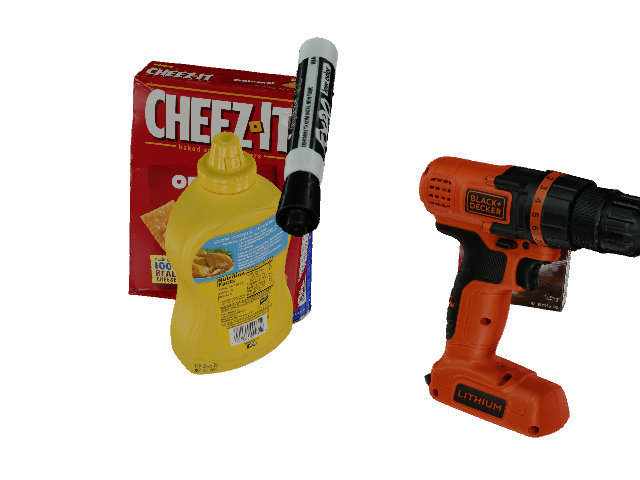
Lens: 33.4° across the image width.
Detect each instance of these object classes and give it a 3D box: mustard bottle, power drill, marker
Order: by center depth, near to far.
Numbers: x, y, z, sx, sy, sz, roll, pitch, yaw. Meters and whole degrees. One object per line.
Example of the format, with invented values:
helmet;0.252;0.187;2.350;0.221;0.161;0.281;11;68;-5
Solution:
marker;-0.005;-0.048;0.483;0.020;0.121;0.020;3;-43;3
power drill;0.148;0.040;0.763;0.185;0.188;0.057;17;20;40
mustard bottle;-0.066;0.006;0.780;0.096;0.192;0.058;-20;43;-26

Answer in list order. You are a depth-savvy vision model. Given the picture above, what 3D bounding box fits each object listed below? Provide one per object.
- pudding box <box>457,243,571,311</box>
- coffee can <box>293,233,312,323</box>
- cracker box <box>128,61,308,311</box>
pudding box;0.199;0.018;1.096;0.114;0.090;0.039;8;23;17
coffee can;-0.060;0.016;1.256;0.103;0.140;0.103;1;26;-1
cracker box;-0.090;-0.047;0.988;0.164;0.214;0.072;7;22;4
